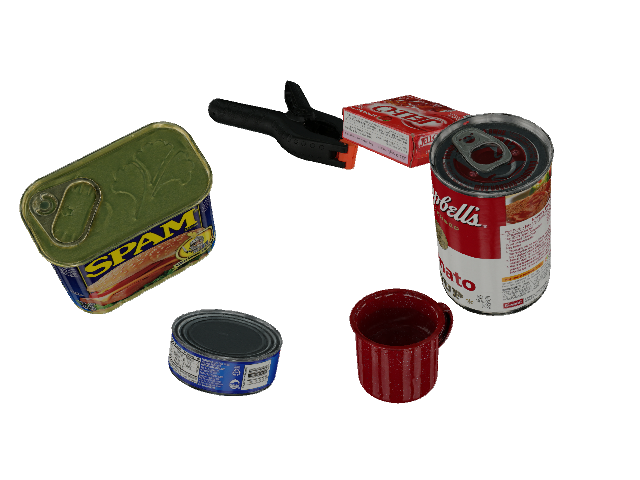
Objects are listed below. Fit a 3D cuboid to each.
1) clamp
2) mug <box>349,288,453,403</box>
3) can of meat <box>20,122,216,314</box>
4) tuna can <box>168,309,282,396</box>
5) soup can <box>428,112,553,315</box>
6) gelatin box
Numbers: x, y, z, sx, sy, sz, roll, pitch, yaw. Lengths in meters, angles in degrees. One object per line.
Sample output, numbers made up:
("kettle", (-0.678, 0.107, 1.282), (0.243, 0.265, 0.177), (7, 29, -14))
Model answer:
("clamp", (-0.034, -0.119, 1.105), (0.120, 0.039, 0.172), (-20, 37, -28))
("mug", (0.087, 0.103, 1.076), (0.117, 0.081, 0.093), (-27, 42, -29))
("can of meat", (-0.110, -0.009, 0.610), (0.102, 0.057, 0.084), (-29, -20, -13))
("tuna can", (-0.074, 0.086, 0.824), (0.086, 0.034, 0.086), (9, 19, -3))
("soup can", (0.100, -0.014, 0.620), (0.068, 0.068, 0.102), (0, -44, 11))
("gelatin box", (0.072, -0.090, 0.857), (0.073, 0.030, 0.089), (-16, 28, -33))
